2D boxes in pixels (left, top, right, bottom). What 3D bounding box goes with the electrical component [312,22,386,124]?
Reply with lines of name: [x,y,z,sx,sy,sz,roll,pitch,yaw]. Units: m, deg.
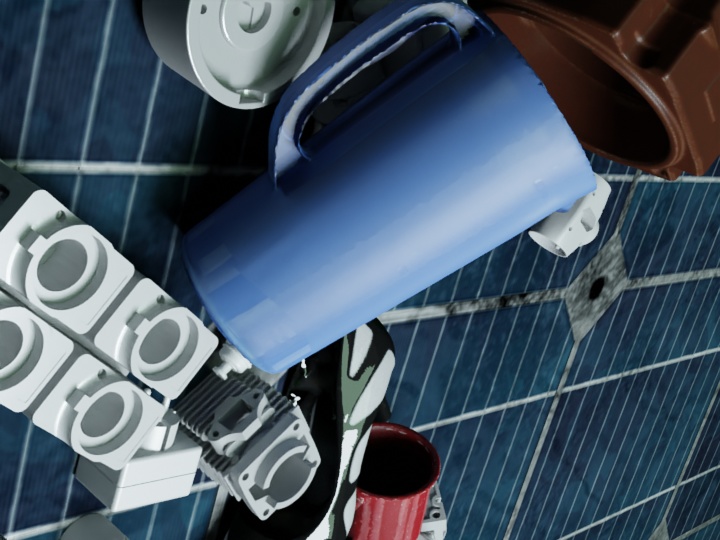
electrical component: [-0.012,-0.131,0.709,0.055,0.055,0.047,-41,136,-24]

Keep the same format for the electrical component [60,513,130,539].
electrical component: [-0.165,0.205,0.729,0.043,0.081,0.043,-29,133,-36]

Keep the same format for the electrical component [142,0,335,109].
electrical component: [-0.074,-0.153,0.615,0.108,0.060,0.108,-29,134,-36]

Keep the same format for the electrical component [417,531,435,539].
electrical component: [0.018,0.267,0.975,0.099,0.100,0.048,-46,154,-19]

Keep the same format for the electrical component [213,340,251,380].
electrical component: [-0.073,0.046,0.766,0.078,0.040,0.040,-47,141,-18]

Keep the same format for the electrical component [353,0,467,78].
electrical component: [0.036,-0.155,0.742,0.061,0.061,0.096,-51,148,-28]

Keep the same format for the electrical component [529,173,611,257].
electrical component: [0.206,-0.048,1.031,0.077,0.043,0.079,-56,144,-6]

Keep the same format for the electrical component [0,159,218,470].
electrical component: [-0.172,0.034,0.624,0.105,0.060,0.186,-53,143,-10]

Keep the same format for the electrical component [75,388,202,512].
electrical component: [-0.144,0.112,0.721,0.066,0.047,0.076,-1,114,-49]

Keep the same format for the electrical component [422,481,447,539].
electrical component: [0.061,0.241,1.044,0.048,0.066,0.055,-8,136,-6]
